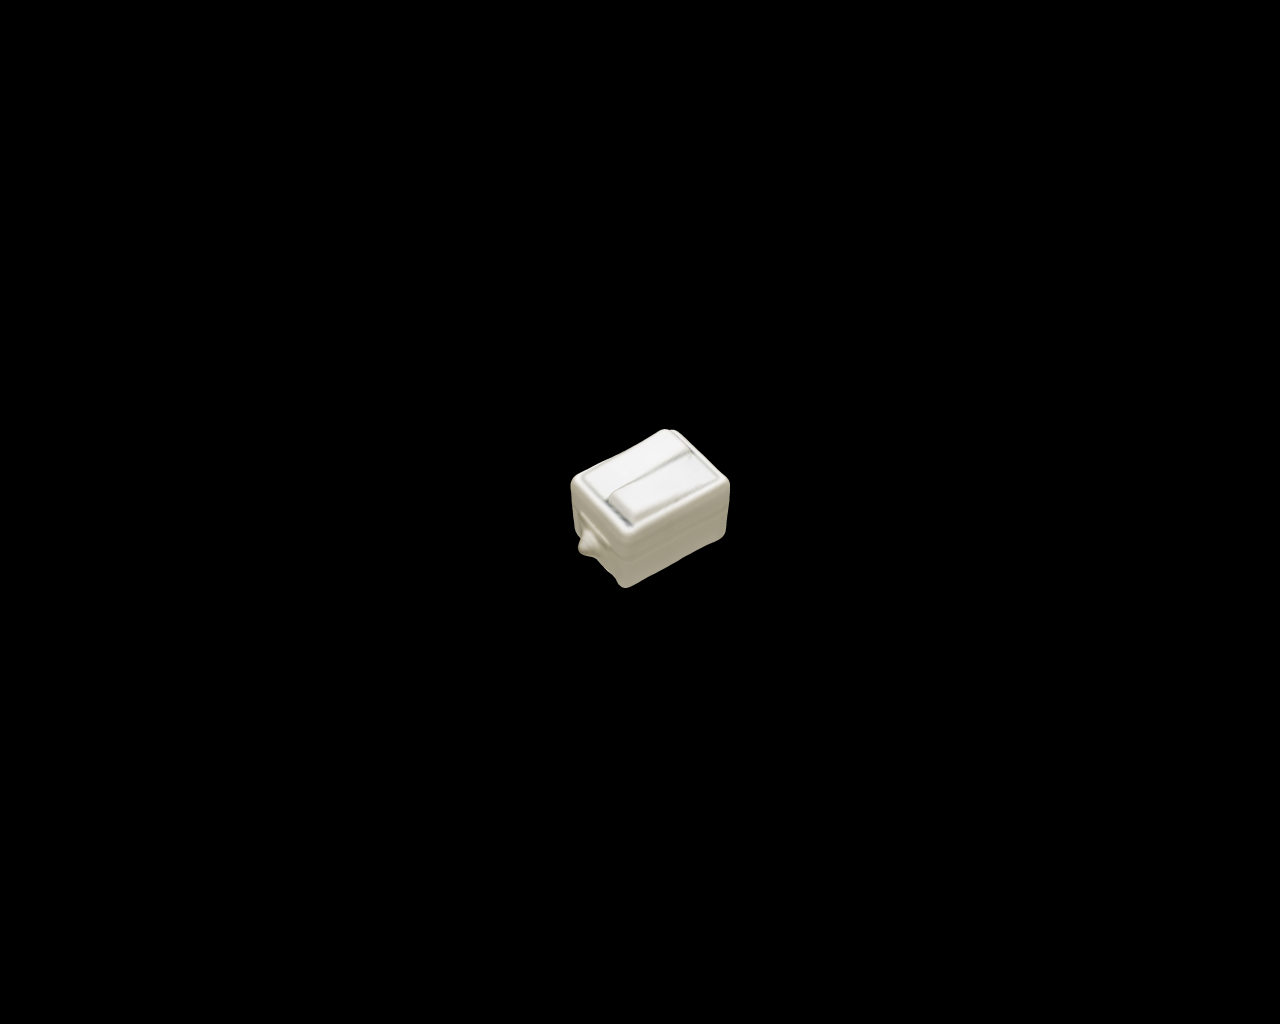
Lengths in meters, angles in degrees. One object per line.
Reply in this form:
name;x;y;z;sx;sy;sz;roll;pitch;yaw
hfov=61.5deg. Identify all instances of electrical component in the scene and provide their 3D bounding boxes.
electrical component;0.001;-0.003;0.650;0.096;0.061;0.062;-27;53;-22
